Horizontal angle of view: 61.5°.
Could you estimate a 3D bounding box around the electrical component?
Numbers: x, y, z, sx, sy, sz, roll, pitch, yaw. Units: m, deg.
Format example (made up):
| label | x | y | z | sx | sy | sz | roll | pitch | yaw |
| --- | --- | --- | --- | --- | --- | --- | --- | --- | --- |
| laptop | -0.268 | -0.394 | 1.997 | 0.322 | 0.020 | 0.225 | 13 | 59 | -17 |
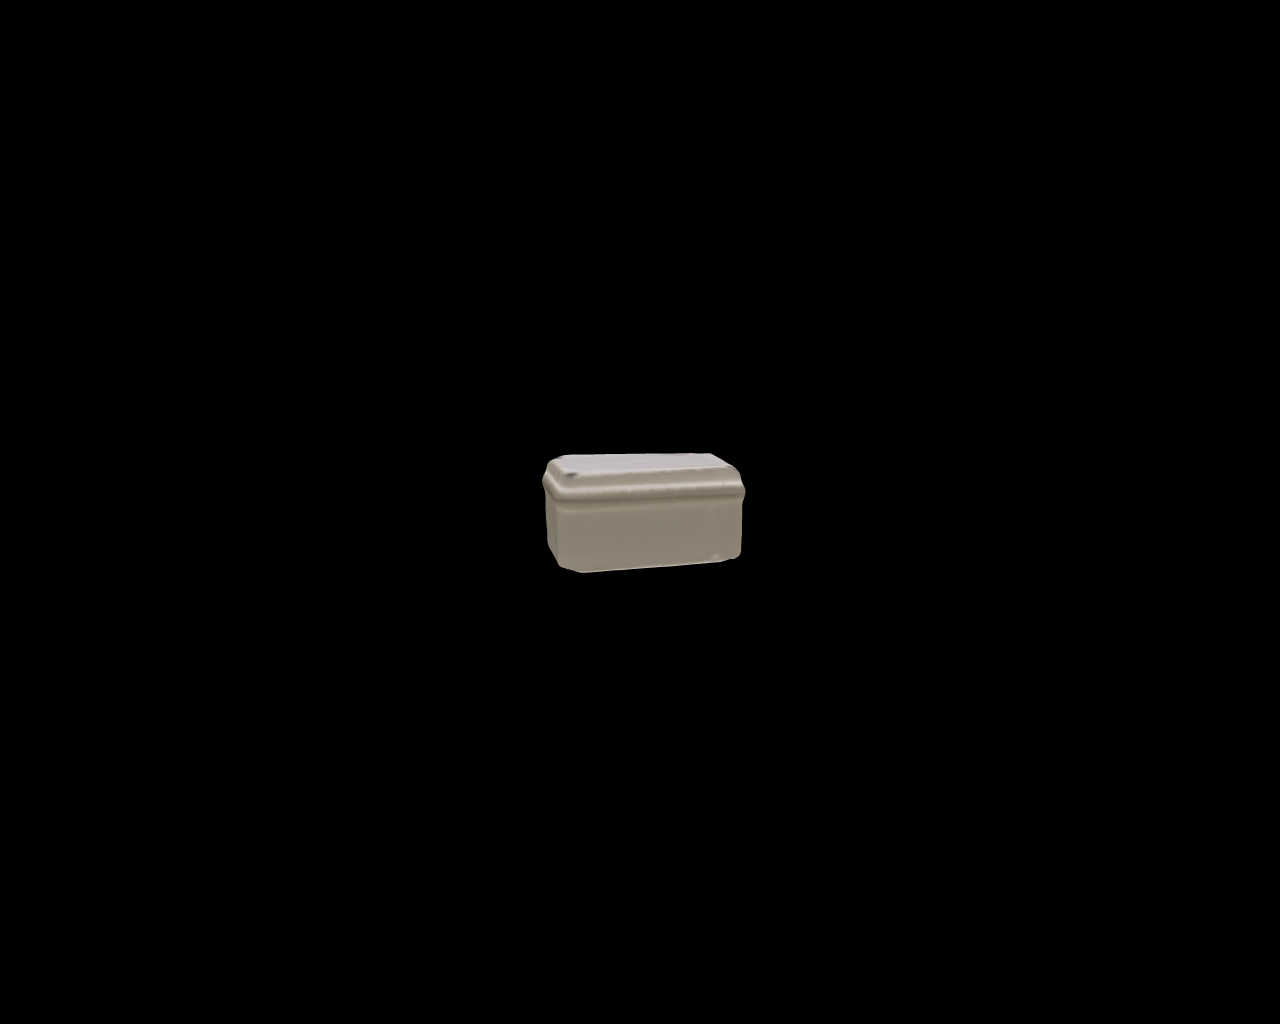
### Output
| label | x | y | z | sx | sy | sz | roll | pitch | yaw |
| --- | --- | --- | --- | --- | --- | --- | --- | --- | --- |
| electrical component | 0.001 | -0.003 | 0.650 | 0.113 | 0.057 | 0.078 | -2 | 12 | -11 |
